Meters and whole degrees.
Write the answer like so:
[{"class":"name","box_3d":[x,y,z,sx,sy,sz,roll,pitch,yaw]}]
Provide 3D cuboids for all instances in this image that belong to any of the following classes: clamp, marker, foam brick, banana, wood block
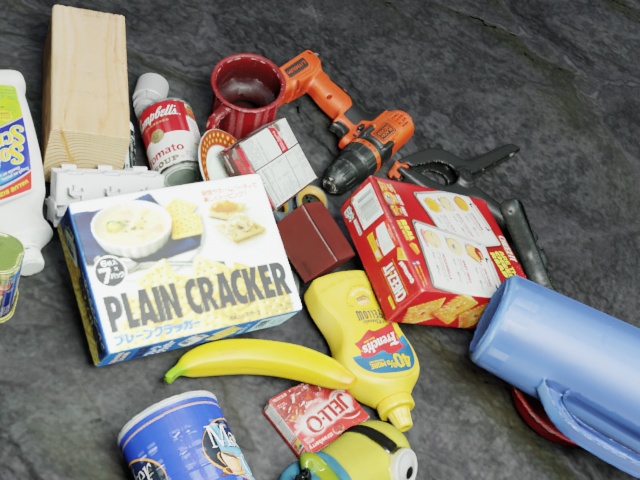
[{"class":"clamp","box_3d":[0.267,0.020,1.348,0.171,0.039,0.120,69,20,-6]},{"class":"marker","box_3d":[-0.231,-0.114,1.279,0.020,0.020,0.121,5,50,-21]},{"class":"clamp","box_3d":[0.193,-0.084,1.432,0.209,0.036,0.164,15,51,-14]},{"class":"foam brick","box_3d":[-0.008,0.002,1.223,0.078,0.053,0.051,58,26,6]},{"class":"banana","box_3d":[-0.062,0.132,1.115,0.197,0.037,0.069,1,37,-5]},{"class":"wood block","box_3d":[-0.277,-0.169,1.255,0.090,0.091,0.206,6,51,-20]}]

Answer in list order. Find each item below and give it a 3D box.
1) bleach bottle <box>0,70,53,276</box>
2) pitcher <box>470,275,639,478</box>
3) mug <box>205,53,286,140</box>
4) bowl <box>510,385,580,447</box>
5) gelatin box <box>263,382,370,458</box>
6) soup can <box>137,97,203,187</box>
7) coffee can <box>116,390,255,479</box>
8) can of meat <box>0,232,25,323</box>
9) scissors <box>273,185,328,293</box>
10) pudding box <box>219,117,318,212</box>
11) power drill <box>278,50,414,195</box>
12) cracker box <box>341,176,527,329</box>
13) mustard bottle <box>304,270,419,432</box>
[{"class":"bleach bottle","box_3d":[-0.342,-0.072,1.165,0.102,0.068,0.251,-9,59,-31]},{"class":"pitcher","box_3d":[0.287,0.143,1.148,0.243,0.149,0.145,26,91,2]},{"class":"mug","box_3d":[-0.101,-0.165,1.332,0.093,0.082,0.117,35,59,11]},{"class":"bowl","box_3d":[0.280,0.180,1.239,0.162,0.055,0.162,13,48,-15]},{"class":"gelatin box","box_3d":[-0.003,0.184,1.124,0.089,0.030,0.073,-25,65,-37]},{"class":"soup can","box_3d":[-0.173,-0.109,1.266,0.068,0.069,0.102,-2,54,-26]},{"class":"coffee can","box_3d":[-0.115,0.226,0.988,0.102,0.103,0.140,-13,59,-32]},{"class":"can of meat","box_3d":[-0.348,0.030,1.060,0.102,0.084,0.057,15,48,-13]},{"class":"scissors","box_3d":[-0.018,-0.002,1.284,0.096,0.016,0.202,-1,53,-27]},{"class":"pudding box","box_3d":[-0.059,-0.087,1.259,0.113,0.039,0.090,-40,105,-53]},{"class":"power drill","box_3d":[0.011,-0.155,1.400,0.188,0.057,0.184,40,47,9]},{"class":"cracker box","box_3d":[0.141,0.021,1.263,0.213,0.072,0.164,9,48,-42]},{"class":"mustard bottle","box_3d":[0.057,0.125,1.182,0.096,0.058,0.192,-2,54,-33]}]
